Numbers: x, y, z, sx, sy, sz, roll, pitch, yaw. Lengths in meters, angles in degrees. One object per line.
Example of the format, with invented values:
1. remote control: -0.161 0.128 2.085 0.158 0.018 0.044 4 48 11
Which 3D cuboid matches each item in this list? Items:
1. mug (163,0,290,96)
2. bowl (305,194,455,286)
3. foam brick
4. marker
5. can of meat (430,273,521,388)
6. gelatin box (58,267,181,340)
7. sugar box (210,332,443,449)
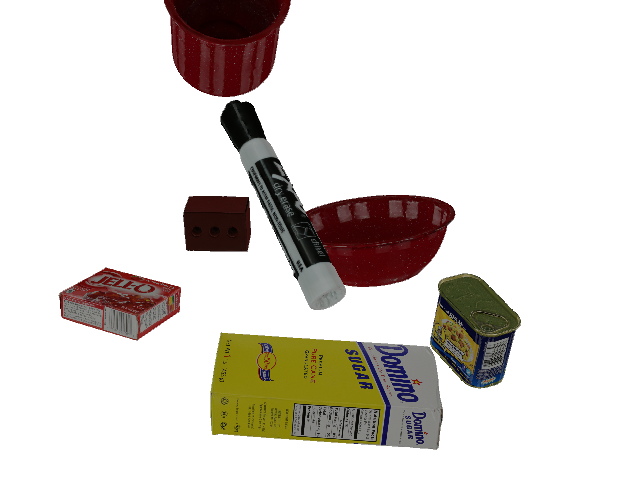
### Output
1. mug: -0.065 -0.171 0.815 0.093 0.117 0.081 35 -24 10
2. bowl: 0.051 0.004 1.027 0.162 0.055 0.162 -7 17 2
3. foam brick: -0.126 -0.021 1.305 0.078 0.053 0.051 0 27 3
4. marker: -0.021 -0.021 0.519 0.020 0.121 0.020 -21 -27 -12
5. can of meat: 0.167 0.101 1.174 0.057 0.084 0.102 -13 40 -26
6. gelatin box: -0.188 0.057 1.002 0.089 0.030 0.073 14 23 22
7. sugar box: 0.004 0.116 0.841 0.176 0.048 0.093 1 26 -1
